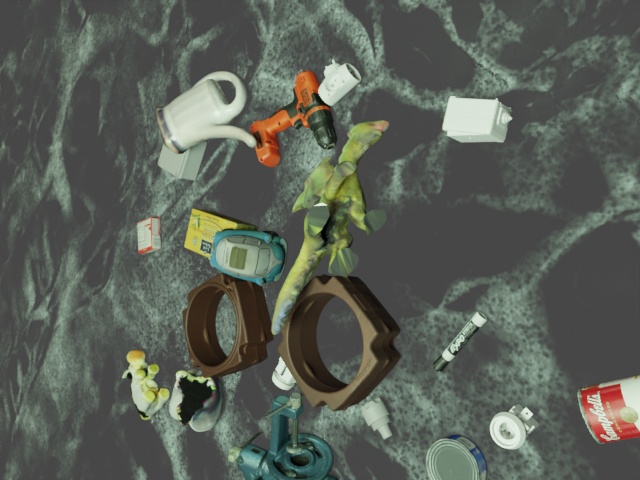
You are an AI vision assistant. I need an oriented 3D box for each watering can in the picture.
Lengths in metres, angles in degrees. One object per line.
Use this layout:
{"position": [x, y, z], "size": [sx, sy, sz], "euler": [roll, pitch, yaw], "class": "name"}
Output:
{"position": [-0.259, -0.270, 1.163], "size": [0.224, 0.102, 0.355], "euler": [-30, 45, 7], "class": "watering can"}

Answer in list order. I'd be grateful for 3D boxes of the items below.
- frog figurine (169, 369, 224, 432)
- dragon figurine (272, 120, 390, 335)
{"position": [-0.277, 0.364, 1.162], "size": [0.139, 0.124, 0.156], "euler": [56, 156, 21], "class": "frog figurine"}
{"position": [0.003, -0.047, 0.943], "size": [0.407, 0.121, 0.246], "euler": [-55, 21, 10], "class": "dragon figurine"}
